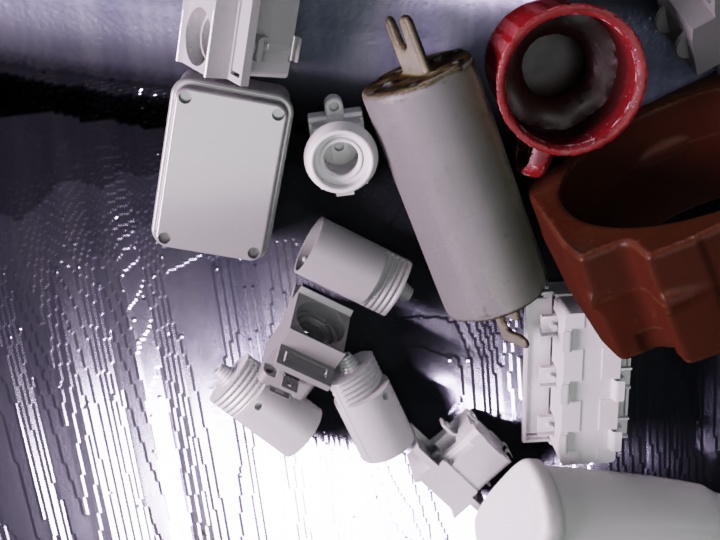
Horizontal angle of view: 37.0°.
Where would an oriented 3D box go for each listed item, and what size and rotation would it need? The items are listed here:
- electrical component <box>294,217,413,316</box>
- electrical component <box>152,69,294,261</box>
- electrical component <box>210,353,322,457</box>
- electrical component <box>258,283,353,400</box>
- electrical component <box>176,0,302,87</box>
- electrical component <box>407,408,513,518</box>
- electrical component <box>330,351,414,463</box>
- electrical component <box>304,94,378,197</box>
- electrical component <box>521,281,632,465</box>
[{"bbox_3d":[0.000,0.000,0.748,0.081,0.043,0.043,26,107,-13],"label":"electrical component"},{"bbox_3d":[-0.090,-0.069,0.709,0.078,0.057,0.113,9,110,-7],"label":"electrical component"},{"bbox_3d":[-0.072,0.095,0.779,0.081,0.043,0.043,39,104,-17],"label":"electrical component"},{"bbox_3d":[-0.040,0.053,0.753,0.042,0.081,0.063,27,129,-13],"label":"electrical component"},{"bbox_3d":[-0.068,-0.181,0.661,0.063,0.079,0.121,-3,114,-34],"label":"electrical component"},{"bbox_3d":[0.076,0.143,0.809,0.064,0.042,0.081,-42,108,10],"label":"electrical component"},{"bbox_3d":[0.005,0.096,0.785,0.043,0.043,0.081,-23,110,5],"label":"electrical component"},{"bbox_3d":[-0.013,-0.078,0.711,0.048,0.055,0.066,-8,111,-1],"label":"electrical component"},{"bbox_3d":[0.160,0.075,0.777,0.079,0.063,0.121,-3,111,-3],"label":"electrical component"}]
